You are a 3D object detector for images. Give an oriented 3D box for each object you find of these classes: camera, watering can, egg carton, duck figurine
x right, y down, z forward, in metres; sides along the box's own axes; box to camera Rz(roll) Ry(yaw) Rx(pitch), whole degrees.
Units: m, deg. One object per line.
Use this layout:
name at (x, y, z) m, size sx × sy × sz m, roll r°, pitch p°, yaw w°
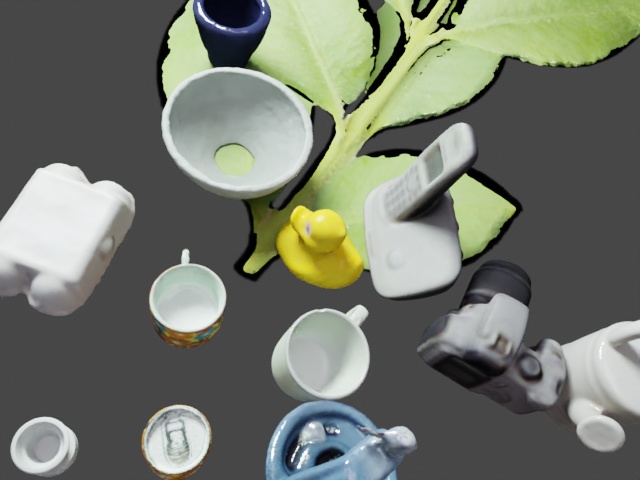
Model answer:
camera at (0.201, 0.095, 0.621) m, size 0.143 × 0.100 × 0.137 m, roll 30°, pitch 62°, yaw 1°
watering can at (0.311, 0.140, 0.576) m, size 0.101 × 0.194 × 0.173 m, roll 26°, pitch 62°, yaw -1°
egg carton at (-0.255, -0.002, 0.567) m, size 0.107 × 0.069 × 0.150 m, roll 21°, pitch 62°, yaw -4°
duck figurine at (0.006, 0.002, 0.623) m, size 0.104 × 0.086 × 0.078 m, roll 34°, pitch 62°, yaw 3°

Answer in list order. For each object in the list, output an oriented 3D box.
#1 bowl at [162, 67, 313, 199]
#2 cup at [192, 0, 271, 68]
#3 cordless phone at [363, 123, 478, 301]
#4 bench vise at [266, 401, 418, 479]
bowl at (-0.095, -0.110, 0.656) m, size 0.167 × 0.074 × 0.167 m, roll 6°, pitch 64°, yaw -12°
cup at (-0.116, -0.267, 0.713) m, size 0.092 × 0.095 × 0.117 m, roll -15°, pitch 70°, yaw -20°
cordless phone at (0.116, -0.025, 0.608) m, size 0.094 × 0.185 × 0.147 m, roll -1°, pitch 66°, yaw -15°
bench vise at (-0.005, 0.213, 0.446) m, size 0.121 × 0.219 × 0.208 m, roll 36°, pitch 62°, yaw 4°
